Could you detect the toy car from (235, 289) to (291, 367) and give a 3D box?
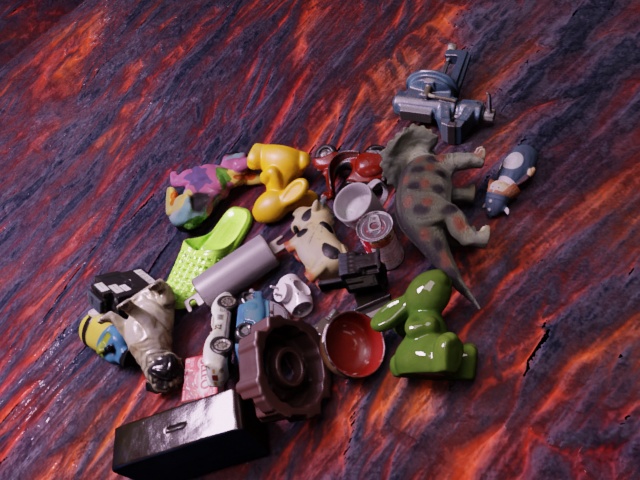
[{"bbox_3d":[-0.100,0.167,0.980,0.103,0.109,0.162,1,40,-2],"label":"toy car"}]

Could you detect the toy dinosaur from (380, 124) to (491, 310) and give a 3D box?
[{"bbox_3d":[0.196,-0.067,0.965,0.192,0.131,0.405,6,48,5],"label":"toy dinosaur"}]

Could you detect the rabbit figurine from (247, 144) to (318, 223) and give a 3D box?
[{"bbox_3d":[-0.086,-0.113,1.193,0.163,0.121,0.173,13,75,21],"label":"rabbit figurine"}]

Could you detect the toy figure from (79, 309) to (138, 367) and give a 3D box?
[{"bbox_3d":[-0.433,0.204,1.108,0.180,0.082,0.089,30,70,36],"label":"toy figure"}]

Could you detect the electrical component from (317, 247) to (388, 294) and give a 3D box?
[{"bbox_3d":[0.057,0.059,0.950,0.119,0.074,0.048,-12,53,15],"label":"electrical component"}]

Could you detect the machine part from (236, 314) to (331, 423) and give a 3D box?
[{"bbox_3d":[-0.057,0.209,0.871,0.056,0.179,0.179,-28,42,37],"label":"machine part"}]

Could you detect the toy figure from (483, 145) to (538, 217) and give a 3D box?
[{"bbox_3d":[0.353,-0.111,1.009,0.154,0.058,0.064,-52,13,-16],"label":"toy figure"}]

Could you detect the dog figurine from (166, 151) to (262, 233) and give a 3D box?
[{"bbox_3d":[-0.239,-0.120,1.255,0.219,0.108,0.192,-15,49,11],"label":"dog figurine"}]

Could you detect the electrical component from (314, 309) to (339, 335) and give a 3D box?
[{"bbox_3d":[0.014,0.171,0.966,0.063,0.021,0.094,28,71,38],"label":"electrical component"}]

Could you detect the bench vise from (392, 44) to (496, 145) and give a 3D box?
[{"bbox_3d":[0.282,-0.330,1.167,0.224,0.128,0.240,8,66,31],"label":"bench vise"}]

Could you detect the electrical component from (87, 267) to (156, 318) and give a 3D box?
[{"bbox_3d":[-0.419,0.112,1.145,0.134,0.058,0.115,-15,29,-41],"label":"electrical component"}]

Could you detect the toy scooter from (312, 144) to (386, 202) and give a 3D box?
[{"bbox_3d":[0.064,-0.136,1.139,0.184,0.075,0.135,6,62,17],"label":"toy scooter"}]

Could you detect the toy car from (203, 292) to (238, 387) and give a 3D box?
[{"bbox_3d":[-0.179,0.177,0.985,0.056,0.073,0.202,-2,33,-3],"label":"toy car"}]

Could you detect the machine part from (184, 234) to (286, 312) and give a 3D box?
[{"bbox_3d":[-0.170,0.064,1.092,0.243,0.079,0.079,-34,48,-6],"label":"machine part"}]

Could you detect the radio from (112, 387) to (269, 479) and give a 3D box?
[{"bbox_3d":[-0.203,0.326,0.872,0.230,0.131,0.073,-20,48,10],"label":"radio"}]

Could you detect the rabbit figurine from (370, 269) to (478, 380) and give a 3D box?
[{"bbox_3d":[0.171,0.135,0.862,0.159,0.121,0.170,-15,62,42],"label":"rabbit figurine"}]

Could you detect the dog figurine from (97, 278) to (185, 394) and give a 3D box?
[{"bbox_3d":[-0.310,0.185,1.051,0.121,0.190,0.172,-29,9,44],"label":"dog figurine"}]

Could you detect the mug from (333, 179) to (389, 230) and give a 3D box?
[{"bbox_3d":[0.093,-0.061,1.046,0.081,0.107,0.109,32,84,40],"label":"mug"}]

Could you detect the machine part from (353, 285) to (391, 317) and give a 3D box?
[{"bbox_3d":[0.086,0.098,0.980,0.084,0.039,0.139,-27,49,10],"label":"machine part"}]

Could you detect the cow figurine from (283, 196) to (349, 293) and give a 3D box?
[{"bbox_3d":[-0.002,-0.003,1.068,0.127,0.085,0.195,-37,46,2],"label":"cow figurine"}]
